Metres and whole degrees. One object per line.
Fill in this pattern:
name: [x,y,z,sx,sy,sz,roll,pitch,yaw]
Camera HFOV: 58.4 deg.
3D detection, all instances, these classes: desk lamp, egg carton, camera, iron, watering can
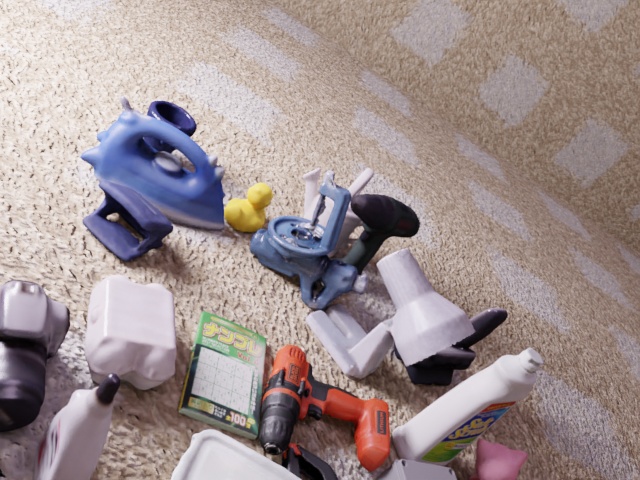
desk lamp: [0.112,0.131,0.916,0.203,0.213,0.118,49,31,20]
egg carton: [-0.233,0.111,0.707,0.107,0.069,0.150,18,34,-32]
camera: [-0.325,0.111,0.570,0.144,0.100,0.136,15,36,-35]
iron: [-0.247,-0.124,0.955,0.259,0.141,0.118,27,30,-18]
watering can: [0.036,-0.070,1.140,0.173,0.194,0.101,30,30,-14]

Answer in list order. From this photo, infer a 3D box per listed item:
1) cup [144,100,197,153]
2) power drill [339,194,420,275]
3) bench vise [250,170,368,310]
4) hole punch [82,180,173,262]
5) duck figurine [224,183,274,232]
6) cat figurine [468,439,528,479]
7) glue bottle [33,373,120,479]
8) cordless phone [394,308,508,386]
cup: [-0.286,-0.187,1.050,0.092,0.095,0.117,24,32,-24]
power drill: [0.087,-0.001,1.082,0.230,0.208,0.075,-3,48,-50]
bench vise: [0.010,-0.003,0.987,0.208,0.219,0.121,29,30,-15]
hole punch: [-0.277,-0.039,0.850,0.108,0.091,0.101,41,29,6]
duck figurine: [-0.125,-0.068,1.068,0.077,0.086,0.105,44,29,11]
cat figurine: [0.271,0.365,0.857,0.067,0.117,0.127,2,45,-47]
glue bottle: [-0.218,0.175,0.523,0.037,0.173,0.078,13,37,-37]
cordless phone: [0.236,0.173,1.024,0.148,0.185,0.094,9,40,-42]
